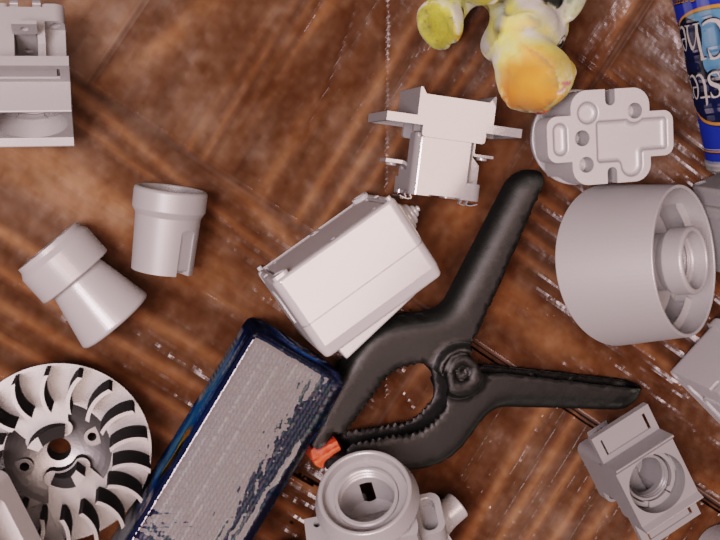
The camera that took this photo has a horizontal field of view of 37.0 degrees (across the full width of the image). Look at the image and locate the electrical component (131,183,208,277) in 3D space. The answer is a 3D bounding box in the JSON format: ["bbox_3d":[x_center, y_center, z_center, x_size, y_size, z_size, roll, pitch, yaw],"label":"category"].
[{"bbox_3d":[-0.106,-0.022,0.592,0.040,0.040,0.046,6,99,-14],"label":"electrical component"}]

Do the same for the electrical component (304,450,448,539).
[{"bbox_3d":[0.007,0.137,0.600,0.078,0.058,0.057,-12,139,1],"label":"electrical component"}]

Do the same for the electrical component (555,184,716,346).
[{"bbox_3d":[0.170,-0.004,0.644,0.099,0.064,0.099,5,83,-49],"label":"electrical component"}]

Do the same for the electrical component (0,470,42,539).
[{"bbox_3d":[-0.245,0.182,0.541,0.186,0.060,0.105,-21,102,10],"label":"electrical component"}]

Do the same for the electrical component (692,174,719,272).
[{"bbox_3d":[0.262,-0.033,0.644,0.078,0.113,0.057,-22,104,-11],"label":"electrical component"}]

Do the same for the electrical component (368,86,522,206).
[{"bbox_3d":[0.047,-0.071,0.623,0.081,0.042,0.063,5,95,-14],"label":"electrical component"}]

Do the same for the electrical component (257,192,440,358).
[{"bbox_3d":[0.000,0.000,0.608,0.096,0.062,0.061,-36,103,-8],"label":"electrical component"}]

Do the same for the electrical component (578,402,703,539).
[{"bbox_3d":[0.169,0.123,0.662,0.042,0.064,0.081,-30,102,-10],"label":"electrical component"}]

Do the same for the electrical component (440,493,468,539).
[{"bbox_3d":[0.036,0.160,0.644,0.062,0.048,0.048,-38,103,-14],"label":"electrical component"}]

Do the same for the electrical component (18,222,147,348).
[{"bbox_3d":[-0.150,0.008,0.581,0.045,0.045,0.055,-41,103,-7],"label":"electrical component"}]

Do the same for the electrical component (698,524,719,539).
[{"bbox_3d":[0.244,0.185,0.684,0.040,0.078,0.040,1,84,-5],"label":"electrical component"}]

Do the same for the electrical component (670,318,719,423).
[{"bbox_3d":[0.263,0.084,0.674,0.113,0.078,0.057,44,87,-14],"label":"electrical component"}]

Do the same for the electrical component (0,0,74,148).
[{"bbox_3d":[-0.170,-0.101,0.553,0.042,0.081,0.063,-1,74,-14],"label":"electrical component"}]

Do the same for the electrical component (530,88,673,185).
[{"bbox_3d":[0.136,-0.079,0.636,0.078,0.057,0.058,-5,98,-13],"label":"electrical component"}]
